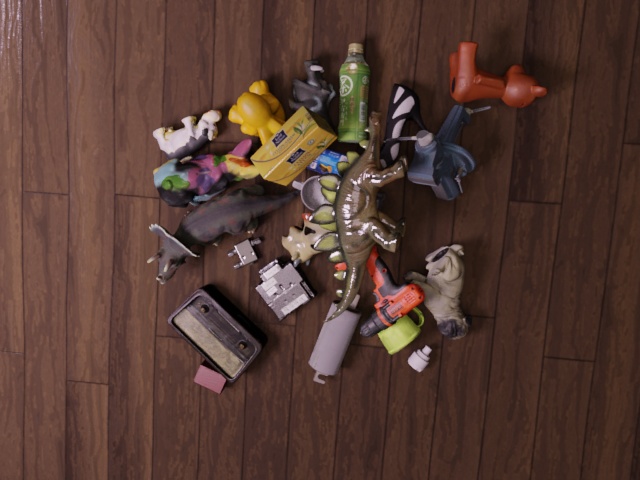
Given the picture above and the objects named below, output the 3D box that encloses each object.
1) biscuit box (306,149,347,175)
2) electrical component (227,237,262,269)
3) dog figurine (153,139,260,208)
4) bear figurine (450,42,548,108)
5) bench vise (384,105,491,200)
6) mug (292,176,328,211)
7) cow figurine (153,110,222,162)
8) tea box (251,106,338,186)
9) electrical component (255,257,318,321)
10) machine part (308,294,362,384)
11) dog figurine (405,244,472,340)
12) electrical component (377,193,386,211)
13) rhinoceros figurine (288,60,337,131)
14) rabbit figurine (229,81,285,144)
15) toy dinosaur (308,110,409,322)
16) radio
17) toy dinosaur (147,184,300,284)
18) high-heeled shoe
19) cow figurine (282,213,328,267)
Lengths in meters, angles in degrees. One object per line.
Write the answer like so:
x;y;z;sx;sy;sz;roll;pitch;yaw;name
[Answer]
0.017;-0.178;1.233;0.203;0.062;0.059;23;98;26;biscuit box
-0.180;0.032;1.332;0.094;0.021;0.063;-26;94;7;electrical component
-0.248;-0.159;1.245;0.219;0.191;0.108;-19;88;23;dog figurine
0.392;-0.359;1.185;0.196;0.120;0.131;0;93;4;bear figurine
0.278;-0.211;1.194;0.223;0.129;0.240;41;69;-38;bench vise
-0.009;-0.113;1.256;0.110;0.107;0.080;14;98;6;mug
-0.303;-0.248;1.288;0.167;0.068;0.098;-19;100;10;cow figurine
-0.057;-0.203;1.183;0.169;0.098;0.068;-41;69;21;tea box
-0.088;0.112;1.315;0.115;0.058;0.134;-34;92;6;electrical component
0.036;0.237;1.308;0.079;0.079;0.243;22;99;2;machine part
0.314;0.124;1.259;0.190;0.121;0.172;45;117;-7;dog figurine
0.095;-0.087;1.280;0.119;0.048;0.074;13;97;2;electrical component
-0.015;-0.320;1.250;0.112;0.073;0.190;-10;96;8;rhinoceros figurine
-0.139;-0.276;1.218;0.122;0.173;0.162;-34;88;4;rabbit figurine
0.082;-0.037;1.142;0.199;0.105;0.470;7;100;18;toy dinosaur
-0.249;0.226;1.335;0.229;0.073;0.131;43;99;-1;radio
-0.229;-0.048;1.243;0.405;0.192;0.131;-28;95;9;toy dinosaur
0.137;-0.241;1.244;0.249;0.086;0.145;-38;89;4;high-heeled shoe
-0.003;-0.004;1.268;0.195;0.085;0.127;-5;88;29;cow figurine
